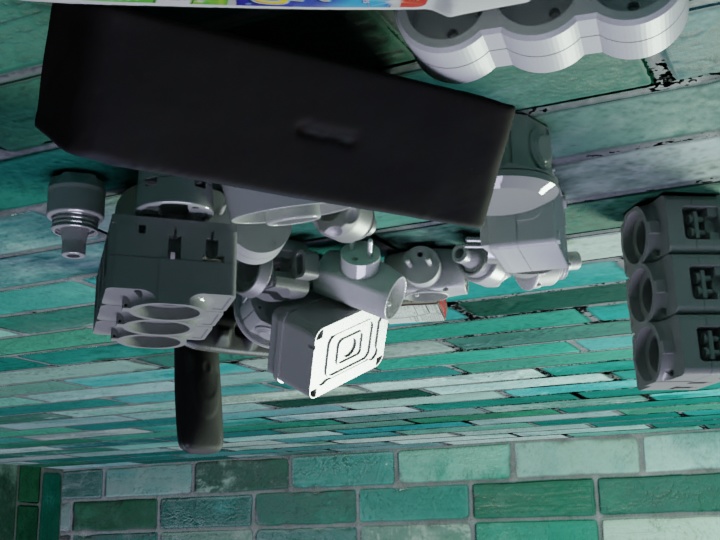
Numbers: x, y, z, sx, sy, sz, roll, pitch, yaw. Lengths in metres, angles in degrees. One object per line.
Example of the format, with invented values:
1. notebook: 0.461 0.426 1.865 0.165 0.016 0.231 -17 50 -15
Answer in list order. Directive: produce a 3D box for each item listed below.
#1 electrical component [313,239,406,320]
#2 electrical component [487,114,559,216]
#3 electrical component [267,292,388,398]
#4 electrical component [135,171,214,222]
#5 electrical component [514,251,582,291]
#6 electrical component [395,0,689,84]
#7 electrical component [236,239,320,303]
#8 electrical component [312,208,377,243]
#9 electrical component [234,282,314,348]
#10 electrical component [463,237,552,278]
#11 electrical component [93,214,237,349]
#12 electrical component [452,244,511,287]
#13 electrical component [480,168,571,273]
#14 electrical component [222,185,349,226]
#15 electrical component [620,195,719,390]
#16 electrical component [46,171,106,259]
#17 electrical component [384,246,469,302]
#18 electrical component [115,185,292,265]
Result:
1. electrical component: 0.000 0.000 0.991 0.077 0.043 0.079 20 133 21
2. electrical component: 0.095 -0.071 0.742 0.080 0.051 0.080 -1 165 0
3. electrical component: -0.030 0.064 1.032 0.057 0.078 0.113 25 -150 33
4. electrical component: -0.132 -0.062 0.766 0.055 0.047 0.055 -1 165 0
5. electrical component: 0.177 -0.007 1.007 0.062 0.048 0.048 -5 167 -20
6. electrical component: 0.093 -0.123 0.540 0.138 0.052 0.074 -5 164 16
7. electrical component: -0.084 -0.001 0.982 0.057 0.058 0.078 9 163 -43
8. electrical component: -0.009 -0.042 0.858 0.043 0.043 0.062 -9 164 28
9. electrical component: -0.082 0.035 1.077 0.080 0.080 0.051 5 159 -22
10. electrical component: 0.131 -0.023 0.939 0.079 0.044 0.077 1 165 1
11. electrical component: -0.151 0.014 0.813 0.089 0.061 0.150 4 163 -16
12. electrical component: 0.110 -0.009 0.990 0.043 0.043 0.062 -14 159 39
13. electrical component: 0.132 -0.036 0.855 0.061 0.061 0.096 -5 165 16
14. electrical component: -0.053 -0.066 0.772 0.099 0.064 0.099 -8 177 0
15. electrical component: 0.265 0.021 0.905 0.062 0.150 0.089 0 165 -10
16. electrical component: -0.215 -0.040 0.814 0.043 0.062 0.043 -1 165 0
17. electrical component: 0.060 0.001 1.021 0.077 0.044 0.079 -4 165 12
18. electrical component: -0.121 -0.040 0.840 0.138 0.052 0.073 3 165 -14
